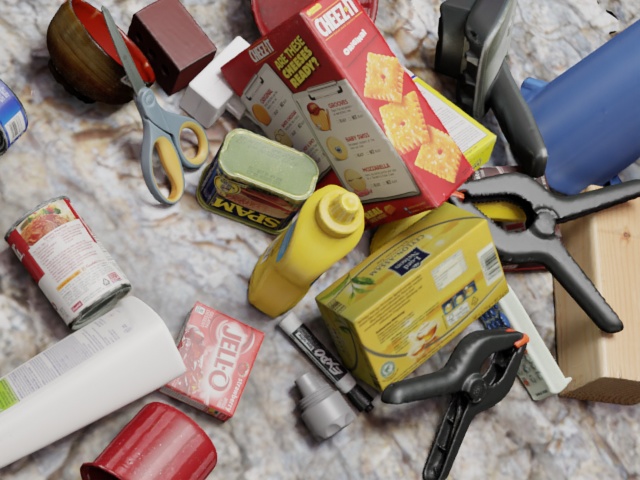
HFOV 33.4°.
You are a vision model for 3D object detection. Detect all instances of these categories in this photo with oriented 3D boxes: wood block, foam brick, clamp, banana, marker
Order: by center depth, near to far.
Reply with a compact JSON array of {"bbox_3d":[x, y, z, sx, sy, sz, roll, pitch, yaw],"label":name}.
[{"bbox_3d":[0.130,0.136,1.013,0.171,0.039,0.120,-49,128,-20],"label":"clamp"},{"bbox_3d":[0.008,0.119,1.023,0.121,0.020,0.020,47,61,3],"label":"marker"},{"bbox_3d":[0.227,-0.020,1.059,0.210,0.036,0.164,25,70,2],"label":"clamp"},{"bbox_3d":[-0.150,-0.197,1.075,0.051,0.053,0.078,-36,84,-28],"label":"foam brick"},{"bbox_3d":[0.129,-0.018,1.092,0.197,0.037,0.069,-23,90,-4],"label":"banana"},{"bbox_3d":[0.305,0.059,1.115,0.090,0.090,0.206,9,66,-15],"label":"wood block"}]

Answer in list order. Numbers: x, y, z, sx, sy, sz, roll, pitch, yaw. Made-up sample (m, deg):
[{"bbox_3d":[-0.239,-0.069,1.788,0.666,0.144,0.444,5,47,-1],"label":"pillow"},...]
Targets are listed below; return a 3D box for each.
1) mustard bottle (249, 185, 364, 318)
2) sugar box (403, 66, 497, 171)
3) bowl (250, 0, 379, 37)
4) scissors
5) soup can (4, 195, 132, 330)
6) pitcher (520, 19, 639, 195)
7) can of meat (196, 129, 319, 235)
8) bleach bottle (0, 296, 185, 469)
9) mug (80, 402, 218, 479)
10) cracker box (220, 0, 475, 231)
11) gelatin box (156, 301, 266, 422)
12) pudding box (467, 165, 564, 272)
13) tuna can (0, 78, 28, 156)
[{"bbox_3d":[-0.006,0.001,0.967,0.058,0.192,0.096,36,62,-4],"label":"mustard bottle"},{"bbox_3d":[0.085,-0.123,1.107,0.093,0.048,0.176,-36,62,-28],"label":"sugar box"},{"bbox_3d":[-0.017,-0.257,1.124,0.161,0.055,0.162,-7,103,-34],"label":"bowl"},{"bbox_3d":[-0.150,-0.132,1.005,0.096,0.016,0.202,-37,126,-46],"label":"scissors"},{"bbox_3d":[-0.223,0.021,0.951,0.068,0.069,0.102,-34,84,-28],"label":"soup can"},{"bbox_3d":[0.332,-0.144,1.120,0.149,0.243,0.145,12,64,-23],"label":"pitcher"},{"bbox_3d":[-0.060,-0.056,1.033,0.102,0.084,0.057,20,63,-11],"label":"can of meat"},{"bbox_3d":[-0.243,0.138,0.891,0.250,0.103,0.068,-29,111,-19],"label":"bleach bottle"},{"bbox_3d":[-0.135,0.201,0.906,0.081,0.093,0.117,-49,121,-34],"label":"mug"},{"bbox_3d":[0.023,-0.116,1.014,0.072,0.164,0.213,-42,103,-31],"label":"cracker box"},{"bbox_3d":[-0.099,0.111,0.980,0.073,0.030,0.089,26,63,-8],"label":"gelatin box"},{"bbox_3d":[0.205,-0.023,1.140,0.090,0.039,0.113,-4,70,-20],"label":"pudding box"},{"bbox_3d":[-0.307,-0.119,0.968,0.086,0.086,0.033,38,60,-2],"label":"tuna can"}]
